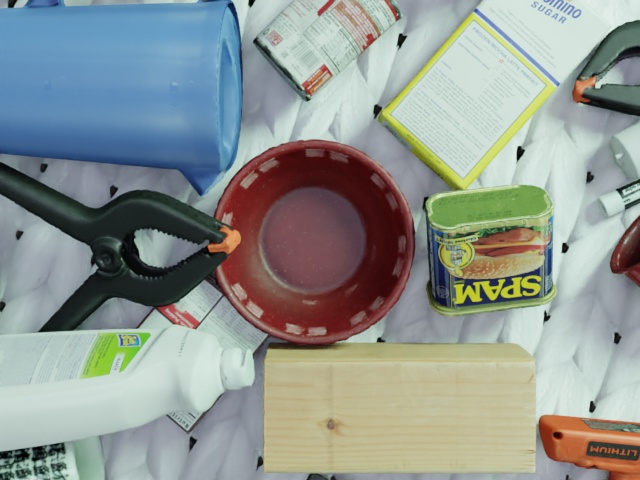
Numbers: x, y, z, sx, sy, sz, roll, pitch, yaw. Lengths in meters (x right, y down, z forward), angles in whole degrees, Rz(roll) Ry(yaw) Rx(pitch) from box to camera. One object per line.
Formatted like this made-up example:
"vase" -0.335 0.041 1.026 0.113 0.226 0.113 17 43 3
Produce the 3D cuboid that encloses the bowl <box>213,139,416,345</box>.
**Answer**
"bowl" -0.006 0.001 0.858 0.162 0.055 0.162 0 92 1

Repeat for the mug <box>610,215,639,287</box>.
"mug" 0.297 0.008 0.845 0.081 0.093 0.117 40 56 -6

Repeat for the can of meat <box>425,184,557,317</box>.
"can of meat" 0.133 0.007 0.838 0.102 0.057 0.084 -7 123 1

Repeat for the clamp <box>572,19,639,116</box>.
"clamp" 0.284 -0.157 0.856 0.171 0.039 0.120 -11 72 4

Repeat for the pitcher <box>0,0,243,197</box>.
"pitcher" -0.181 -0.131 0.823 0.243 0.145 0.149 3 49 4

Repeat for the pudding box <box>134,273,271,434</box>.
"pudding box" -0.104 0.087 0.871 0.090 0.039 0.113 40 95 0

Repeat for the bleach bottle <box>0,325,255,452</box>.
"bleach bottle" -0.176 0.112 0.807 0.251 0.102 0.068 -5 125 9

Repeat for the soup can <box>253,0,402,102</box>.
"soup can" 0.006 -0.167 0.845 0.102 0.068 0.068 -43 91 2

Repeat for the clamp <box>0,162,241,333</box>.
"clamp" -0.167 0.001 0.831 0.210 0.036 0.164 -12 107 18

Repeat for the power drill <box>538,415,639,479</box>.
"power drill" 0.207 0.239 0.865 0.184 0.057 0.188 4 95 -3

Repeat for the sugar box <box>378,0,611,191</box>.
"sugar box" 0.138 -0.133 0.856 0.093 0.048 0.176 42 89 -1

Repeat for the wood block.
"wood block" 0.060 0.131 0.845 0.206 0.090 0.091 0 93 0

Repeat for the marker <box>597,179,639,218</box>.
"marker" 0.285 -0.052 0.870 0.121 0.020 0.020 -25 92 2
